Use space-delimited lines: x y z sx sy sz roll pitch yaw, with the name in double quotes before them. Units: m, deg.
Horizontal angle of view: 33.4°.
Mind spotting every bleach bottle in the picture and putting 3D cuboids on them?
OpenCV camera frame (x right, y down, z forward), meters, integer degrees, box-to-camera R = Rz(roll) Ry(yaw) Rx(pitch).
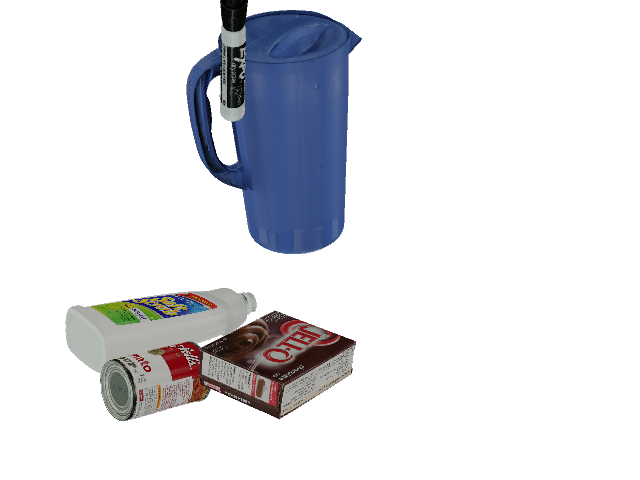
"bleach bottle" -0.196 0.103 1.391 0.250 0.068 0.103 -13 28 -39

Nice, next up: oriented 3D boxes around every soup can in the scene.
"soup can" -0.178 0.152 1.155 0.102 0.068 0.069 -9 6 -42

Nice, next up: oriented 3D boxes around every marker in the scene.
"marker" -0.063 -0.132 0.766 0.020 0.020 0.121 0 -34 -5

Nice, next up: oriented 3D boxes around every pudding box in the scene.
"pudding box" -0.036 0.105 0.921 0.090 0.039 0.113 17 26 30

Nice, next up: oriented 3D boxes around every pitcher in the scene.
"pitcher" -0.041 -0.107 1.124 0.149 0.243 0.144 9 35 17
